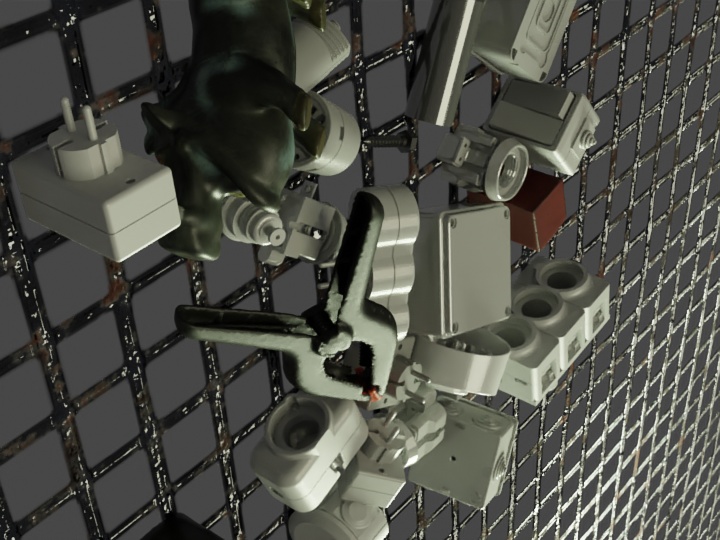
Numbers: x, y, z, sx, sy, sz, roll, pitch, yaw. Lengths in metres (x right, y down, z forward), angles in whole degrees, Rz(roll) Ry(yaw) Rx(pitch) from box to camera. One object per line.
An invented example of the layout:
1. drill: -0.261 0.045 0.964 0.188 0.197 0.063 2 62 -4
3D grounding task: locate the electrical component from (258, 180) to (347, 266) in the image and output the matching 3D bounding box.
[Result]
1. electrical component: -0.042 -0.031 0.790 0.055 0.048 0.066 19 93 -49

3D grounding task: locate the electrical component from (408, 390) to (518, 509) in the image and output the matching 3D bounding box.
1. electrical component: 0.101 0.179 1.069 0.048 0.100 0.099 -26 131 -61

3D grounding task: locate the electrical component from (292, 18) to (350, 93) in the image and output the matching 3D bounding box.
1. electrical component: -0.042 -0.142 0.723 0.081 0.043 0.043 -46 142 -28

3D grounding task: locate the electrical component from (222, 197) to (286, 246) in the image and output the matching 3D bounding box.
1. electrical component: -0.075 -0.037 0.714 0.040 0.078 0.040 -21 127 -30

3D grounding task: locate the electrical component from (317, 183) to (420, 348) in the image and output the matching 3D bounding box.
1. electrical component: 0.000 0.000 0.863 0.074 0.052 0.138 -9 119 -25

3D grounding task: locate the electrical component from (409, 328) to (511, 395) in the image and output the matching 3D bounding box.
1. electrical component: 0.085 0.078 0.977 0.099 0.099 0.064 14 88 -57

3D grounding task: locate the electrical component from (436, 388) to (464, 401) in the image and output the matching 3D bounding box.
1. electrical component: 0.096 0.089 1.057 0.066 0.048 0.055 -35 143 -39

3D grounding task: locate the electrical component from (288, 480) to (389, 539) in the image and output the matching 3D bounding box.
1. electrical component: -0.019 0.230 0.948 0.051 0.080 0.080 -42 140 -41

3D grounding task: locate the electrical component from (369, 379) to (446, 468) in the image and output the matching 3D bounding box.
1. electrical component: 0.041 0.149 1.003 0.057 0.058 0.078 -35 142 -40

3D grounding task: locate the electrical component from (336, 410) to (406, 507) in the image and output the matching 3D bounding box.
1. electrical component: 0.015 0.153 0.929 0.047 0.065 0.076 16 126 -21

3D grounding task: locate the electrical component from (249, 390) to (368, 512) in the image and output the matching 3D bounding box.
1. electrical component: -0.043 0.141 0.883 0.095 0.054 0.059 -52 144 -22

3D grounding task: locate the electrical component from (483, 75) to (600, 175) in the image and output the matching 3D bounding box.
1. electrical component: 0.169 -0.132 0.979 0.061 0.096 0.061 35 80 -56

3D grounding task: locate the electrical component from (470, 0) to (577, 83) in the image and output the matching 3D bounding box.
1. electrical component: 0.137 -0.225 0.913 0.078 0.057 0.113 17 95 -57

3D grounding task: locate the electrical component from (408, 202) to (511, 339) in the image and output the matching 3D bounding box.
1. electrical component: 0.084 -0.003 0.953 0.109 0.056 0.108 -12 103 -52

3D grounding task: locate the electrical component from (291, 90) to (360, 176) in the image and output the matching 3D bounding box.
1. electrical component: -0.032 -0.095 0.757 0.047 0.055 0.055 12 100 -60

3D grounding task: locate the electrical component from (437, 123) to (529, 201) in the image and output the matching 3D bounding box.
1. electrical component: 0.112 -0.094 0.957 0.078 0.057 0.058 18 95 -57

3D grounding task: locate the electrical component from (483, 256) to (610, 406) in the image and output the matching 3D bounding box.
1. electrical component: 0.185 0.057 1.120 0.150 0.089 0.061 -42 140 -32

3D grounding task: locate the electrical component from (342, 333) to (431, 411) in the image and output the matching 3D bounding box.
1. electrical component: 0.028 0.090 0.931 0.047 0.077 0.065 -4 112 -54

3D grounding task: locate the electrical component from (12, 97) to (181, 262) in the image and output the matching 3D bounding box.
1. electrical component: -0.148 -0.058 0.588 0.047 0.083 0.075 -37 136 -38

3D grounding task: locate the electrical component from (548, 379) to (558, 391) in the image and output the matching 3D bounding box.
1. electrical component: 0.203 0.100 1.218 0.044 0.044 0.065 -31 128 -42
